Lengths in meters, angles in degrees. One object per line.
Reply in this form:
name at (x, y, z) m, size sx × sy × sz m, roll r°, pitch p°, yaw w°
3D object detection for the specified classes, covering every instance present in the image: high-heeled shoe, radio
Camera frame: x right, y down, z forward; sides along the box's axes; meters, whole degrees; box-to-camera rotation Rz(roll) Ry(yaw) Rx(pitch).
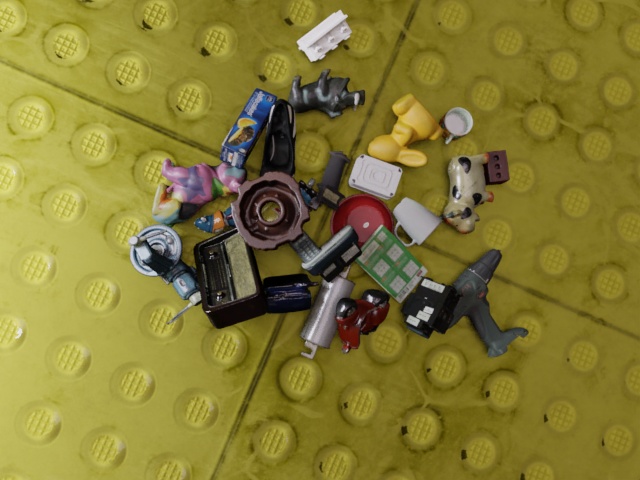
high-heeled shoe at (-0.098, -0.198, 1.256) m, size 0.086 × 0.145 × 0.248 m, roll 5°, pitch 84°, yaw -3°
radio at (-0.203, 0.081, 1.199) m, size 0.131 × 0.073 × 0.230 m, roll -20°, pitch 44°, yaw -2°

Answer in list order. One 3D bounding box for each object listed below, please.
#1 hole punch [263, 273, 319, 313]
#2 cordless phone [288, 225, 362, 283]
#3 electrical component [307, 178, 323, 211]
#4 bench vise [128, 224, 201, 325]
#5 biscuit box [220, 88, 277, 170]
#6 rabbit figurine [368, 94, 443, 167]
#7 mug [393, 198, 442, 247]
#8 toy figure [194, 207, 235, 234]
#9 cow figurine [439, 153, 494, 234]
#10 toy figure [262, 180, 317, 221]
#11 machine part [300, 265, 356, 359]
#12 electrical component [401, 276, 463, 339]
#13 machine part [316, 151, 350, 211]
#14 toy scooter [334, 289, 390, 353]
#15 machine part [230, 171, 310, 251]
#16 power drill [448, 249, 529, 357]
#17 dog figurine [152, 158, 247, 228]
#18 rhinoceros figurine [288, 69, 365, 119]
hole punch at (-0.076, 0.133, 1.255) m, size 0.142 × 0.116 × 0.092 m, roll -2°, pitch 95°, yaw -5°
cordless phone at (-0.002, -0.005, 1.264) m, size 0.146 × 0.088 × 0.184 m, roll -41°, pitch 52°, yaw -2°
electrical component at (-0.023, -0.101, 1.317) m, size 0.063 × 0.021 × 0.094 m, roll 29°, pitch 84°, yaw -3°
bench vise at (-0.347, 0.050, 1.182) m, size 0.129 × 0.240 × 0.224 m, roll -28°, pitch 73°, yaw -2°
biscuit box at (-0.166, -0.264, 1.260) m, size 0.059 × 0.062 × 0.203 m, roll 24°, pitch 60°, yaw -4°
rabbit figurine at (0.203, -0.248, 1.317) m, size 0.173 × 0.122 × 0.162 m, roll -39°, pitch 100°, yaw 8°
mug at (0.224, -0.043, 1.311) m, size 0.109 × 0.080 × 0.107 m, roll -45°, pitch 80°, yaw 0°
toy figure at (-0.218, -0.052, 1.268) m, size 0.154 × 0.064 × 0.058 m, roll -21°, pitch 62°, yaw -13°
cow figurine at (0.354, -0.112, 1.319) m, size 0.127 × 0.085 × 0.194 m, roll -4°, pitch 89°, yaw -11°
toy figure at (-0.087, -0.058, 1.266) m, size 0.180 × 0.089 × 0.082 m, roll -43°, pitch 58°, yaw -9°
machine part at (0.019, 0.166, 1.275) m, size 0.079 × 0.079 × 0.243 m, roll 23°, pitch 84°, yaw -3°
electrical component at (0.260, 0.162, 1.274) m, size 0.058 × 0.115 × 0.134 m, roll 34°, pitch 84°, yaw -31°
machine part at (0.034, -0.147, 1.307) m, size 0.084 × 0.039 × 0.139 m, roll 22°, pitch 76°, yaw -37°
toy scooter at (0.094, 0.192, 1.257) m, size 0.075 × 0.184 × 0.135 m, roll 17°, pitch 106°, yaw 39°
machine part at (-0.109, -0.062, 1.193) m, size 0.179 × 0.056 × 0.179 m, roll 0°, pitch 82°, yaw 2°
power drill at (0.410, 0.164, 1.308) m, size 0.232 × 0.086 × 0.207 m, roll -40°, pitch 94°, yaw -5°
dog figurine at (-0.266, -0.110, 1.258) m, size 0.219 × 0.108 × 0.191 m, roll 12°, pitch 84°, yaw -6°
rhinoceros figurine at (0.016, -0.352, 1.312) m, size 0.190 × 0.073 × 0.112 m, roll -6°, pitch 85°, yaw -5°
